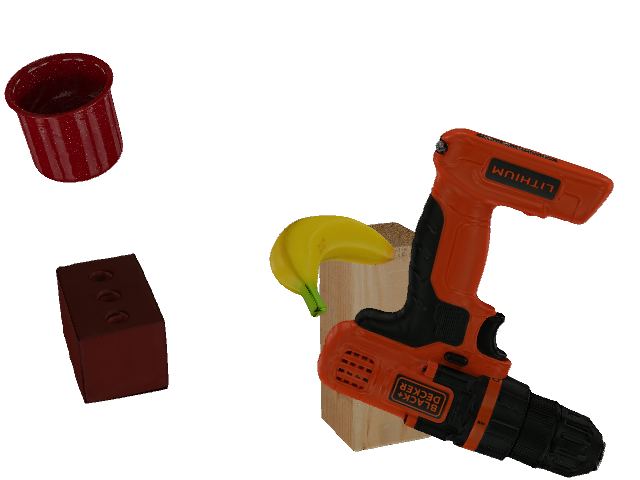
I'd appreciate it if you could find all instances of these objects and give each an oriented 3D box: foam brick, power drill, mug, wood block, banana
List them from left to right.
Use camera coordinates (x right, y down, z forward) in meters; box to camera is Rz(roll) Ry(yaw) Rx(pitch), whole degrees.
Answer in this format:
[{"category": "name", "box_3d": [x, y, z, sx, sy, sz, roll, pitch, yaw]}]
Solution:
[{"category": "mug", "box_3d": [-0.224, -0.113, 0.948, 0.093, 0.081, 0.117, -14, 45, -8]}, {"category": "foam brick", "box_3d": [-0.129, 0.054, 0.658, 0.053, 0.051, 0.078, -10, 35, -20]}, {"category": "banana", "box_3d": [0.005, 0.011, 0.837, 0.037, 0.069, 0.197, -35, -2, 24]}, {"category": "wood block", "box_3d": [0.055, 0.094, 1.081, 0.090, 0.206, 0.091, -7, 17, -21]}, {"category": "power drill", "box_3d": [0.109, 0.038, 0.649, 0.184, 0.188, 0.057, 20, 10, 4]}]
